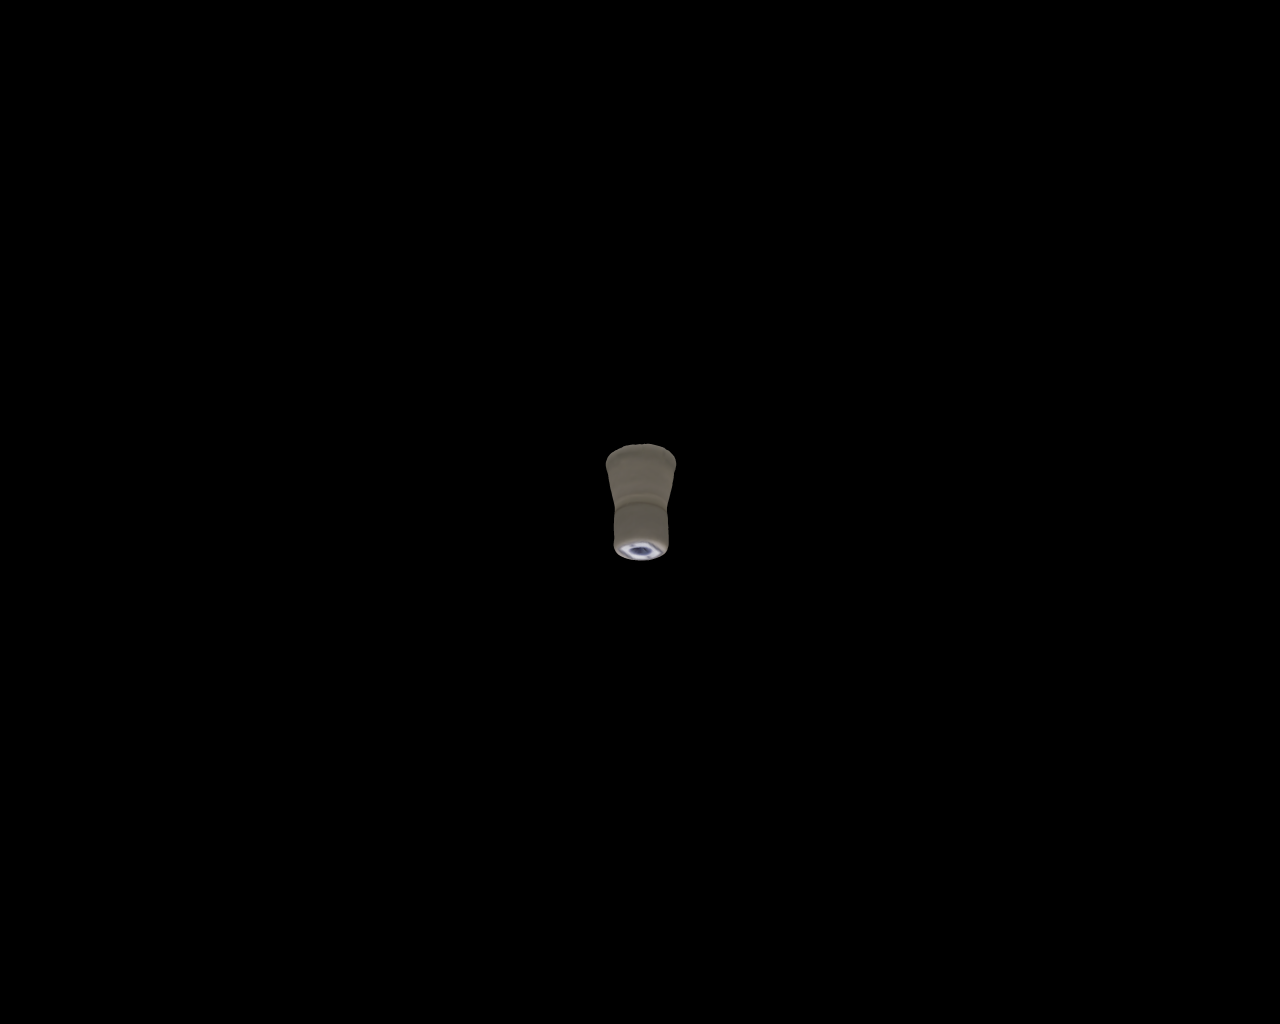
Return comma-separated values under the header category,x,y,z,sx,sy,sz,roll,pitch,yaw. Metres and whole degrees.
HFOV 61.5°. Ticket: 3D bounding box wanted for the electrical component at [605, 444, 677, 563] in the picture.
category,x,y,z,sx,sy,sz,roll,pitch,yaw
electrical component,0.001,-0.003,0.650,0.044,0.065,0.044,0,-27,0
